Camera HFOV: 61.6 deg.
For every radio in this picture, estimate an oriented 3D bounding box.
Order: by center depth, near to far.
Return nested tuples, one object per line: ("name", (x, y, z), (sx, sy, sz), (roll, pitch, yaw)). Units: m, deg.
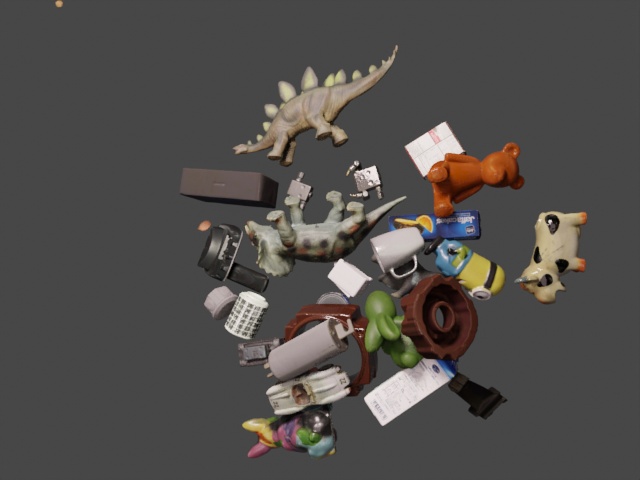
("radio", (-0.227, -0.131, 1.368), (0.230, 0.131, 0.073), (7, 87, 21))

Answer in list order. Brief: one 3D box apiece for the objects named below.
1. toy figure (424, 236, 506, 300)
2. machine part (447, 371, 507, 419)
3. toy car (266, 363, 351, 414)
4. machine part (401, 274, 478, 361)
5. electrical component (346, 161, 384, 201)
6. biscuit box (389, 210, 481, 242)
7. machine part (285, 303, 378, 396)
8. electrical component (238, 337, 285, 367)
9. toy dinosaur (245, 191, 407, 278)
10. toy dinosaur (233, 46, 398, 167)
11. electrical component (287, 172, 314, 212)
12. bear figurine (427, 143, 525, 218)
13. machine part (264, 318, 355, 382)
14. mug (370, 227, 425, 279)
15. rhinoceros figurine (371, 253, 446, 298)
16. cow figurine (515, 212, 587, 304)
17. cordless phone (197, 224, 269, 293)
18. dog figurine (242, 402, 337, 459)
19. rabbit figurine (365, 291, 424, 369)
("toy figure", (0.316, 0.057, 1.160), (0.180, 0.082, 0.089), (40, 105, 3))
("machine part", (0.330, 0.328, 1.136), (0.138, 0.039, 0.084), (39, 107, -23))
("toy car", (-0.026, 0.333, 1.195), (0.202, 0.056, 0.073), (-23, 92, 22))
("machine part", (0.247, 0.162, 1.115), (0.056, 0.179, 0.179), (-24, 73, 57))
("electrical component", (0.108, -0.141, 1.293), (0.078, 0.045, 0.102), (-11, 81, 20))
("biscuit box", (0.260, -0.029, 1.218), (0.203, 0.059, 0.062), (-4, 84, 19))
("machine part", (0.025, 0.252, 1.238), (0.201, 0.087, 0.201), (-1, 98, 20))
("electrical component", (-0.129, 0.267, 1.292), (0.115, 0.134, 0.058), (-12, 81, 16))
("toy dinosaur", (0.003, -0.007, 1.281), (0.405, 0.131, 0.191), (-1, 124, 9))
("toy dinosaur", (-0.009, -0.323, 1.326), (0.472, 0.105, 0.198), (-20, 75, 12))
("electrical component", (-0.048, -0.123, 1.360), (0.063, 0.021, 0.094), (21, 91, 20))
("bear figurine", (0.340, -0.132, 1.161), (0.196, 0.132, 0.120), (-5, 115, 18))
("machine part", (-0.026, 0.241, 1.166), (0.243, 0.079, 0.079), (-31, 75, 21))
("mug", (0.177, 0.024, 1.166), (0.107, 0.080, 0.110), (-26, 60, 1))
("rhinoceros figurine", (0.202, 0.082, 1.221), (0.191, 0.073, 0.112), (24, 95, 20))
("cow figurine", (0.479, 0.037, 1.120), (0.127, 0.085, 0.194), (4, 89, 14))
("cordless phone", (-0.206, 0.048, 1.382), (0.184, 0.088, 0.146), (22, 92, 9))
("dog figurine", (-0.072, 0.447, 1.236), (0.219, 0.191, 0.108), (-13, 87, 3))
("rabbit figurine", (0.152, 0.195, 1.172), (0.170, 0.159, 0.121), (50, 122, 4))
